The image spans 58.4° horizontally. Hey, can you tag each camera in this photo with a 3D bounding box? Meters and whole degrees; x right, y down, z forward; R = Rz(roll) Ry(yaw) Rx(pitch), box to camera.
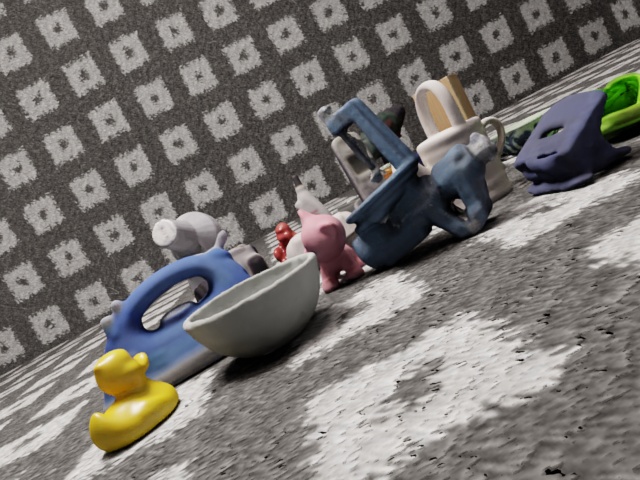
[{"bbox_3d":[-0.172,0.077,1.072,0.137,0.101,0.143,-31,7,-27],"label":"camera"}]

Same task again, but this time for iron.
[{"bbox_3d":[-0.191,0.102,0.749,0.259,0.141,0.118,-30,6,-21],"label":"iron"}]

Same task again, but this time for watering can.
[{"bbox_3d":[0.186,-0.136,0.828,0.173,0.194,0.100,-32,7,-32],"label":"watering can"}]

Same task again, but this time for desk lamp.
[{"bbox_3d":[-0.261,0.045,1.202,0.118,0.213,0.203,-27,6,9],"label":"desk lamp"}]

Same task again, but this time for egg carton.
[{"bbox_3d":[0.009,0.004,1.035,0.150,0.069,0.107,-27,6,3],"label":"egg carton"}]

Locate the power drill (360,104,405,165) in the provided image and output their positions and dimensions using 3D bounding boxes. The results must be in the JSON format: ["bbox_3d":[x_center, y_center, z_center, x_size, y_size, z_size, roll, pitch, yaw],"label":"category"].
[{"bbox_3d":[0.171,-0.188,1.280,0.075,0.208,0.230,-23,8,38],"label":"power drill"}]

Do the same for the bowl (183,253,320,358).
[{"bbox_3d":[-0.063,0.084,0.647,0.167,0.075,0.167,-27,6,3],"label":"bowl"}]

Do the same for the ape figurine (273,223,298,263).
[{"bbox_3d":[-0.071,0.005,1.279,0.077,0.092,0.076,-23,8,37],"label":"ape figurine"}]

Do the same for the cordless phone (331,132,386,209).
[{"bbox_3d":[0.108,-0.098,0.895,0.148,0.185,0.094,-31,7,-25],"label":"cordless phone"}]

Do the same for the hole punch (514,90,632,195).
[{"bbox_3d":[0.288,-0.114,0.676,0.101,0.091,0.108,-29,6,-16],"label":"hole punch"}]

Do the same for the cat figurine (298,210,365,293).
[{"bbox_3d":[0.010,0.004,0.792,0.067,0.118,0.128,-27,6,6],"label":"cat figurine"}]

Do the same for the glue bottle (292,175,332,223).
[{"bbox_3d":[-0.023,-0.074,1.346,0.078,0.173,0.037,-27,6,7],"label":"glue bottle"}]

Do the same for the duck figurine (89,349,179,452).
[{"bbox_3d":[-0.203,0.157,0.592,0.077,0.086,0.105,-25,7,26],"label":"duck figurine"}]

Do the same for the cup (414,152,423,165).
[{"bbox_3d":[0.262,-0.162,1.196,0.117,0.095,0.092,-27,6,9],"label":"cup"}]

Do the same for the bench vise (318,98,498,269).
[{"bbox_3d":[0.103,-0.094,0.712,0.207,0.220,0.121,-27,6,9],"label":"bench vise"}]
